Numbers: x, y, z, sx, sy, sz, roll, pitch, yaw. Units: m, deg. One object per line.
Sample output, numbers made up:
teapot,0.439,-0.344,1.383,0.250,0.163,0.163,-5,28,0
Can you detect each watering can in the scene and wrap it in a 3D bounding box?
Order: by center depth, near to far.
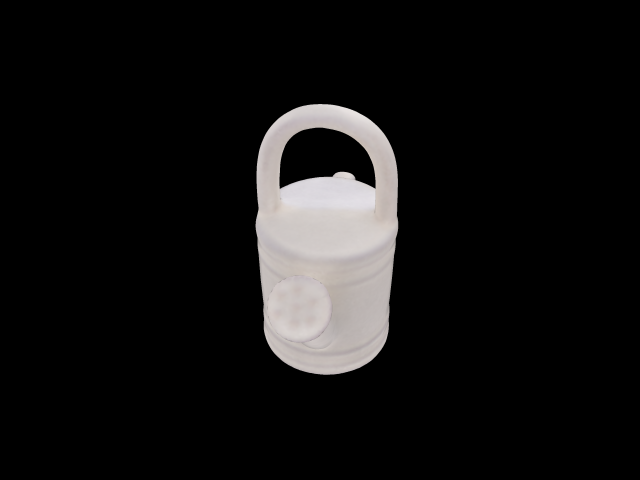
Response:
watering can,0.006,0.002,0.400,0.101,0.194,0.172,-7,40,-8
